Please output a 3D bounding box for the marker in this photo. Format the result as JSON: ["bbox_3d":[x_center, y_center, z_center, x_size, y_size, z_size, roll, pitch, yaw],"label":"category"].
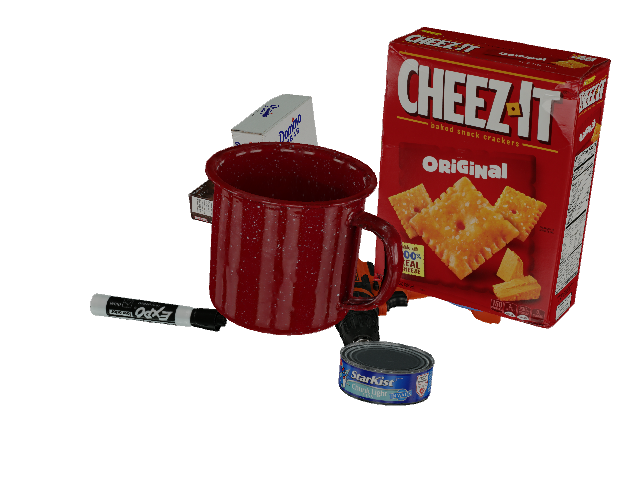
[{"bbox_3d":[-0.137,0.061,0.903,0.121,0.020,0.020,6,2,17],"label":"marker"}]

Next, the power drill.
[{"bbox_3d":[0.103,0.064,1.191,0.187,0.057,0.184,-3,28,-4],"label":"power drill"}]

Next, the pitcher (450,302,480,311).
[{"bbox_3d":[0.179,-0.050,1.093,0.148,0.243,0.145,-13,27,-40],"label":"pitcher"}]

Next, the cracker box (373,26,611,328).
[{"bbox_3d":[0.132,-0.051,0.867,0.164,0.214,0.072,16,29,28],"label":"cracker box"}]

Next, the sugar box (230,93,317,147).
[{"bbox_3d":[-0.038,-0.051,1.084,0.048,0.176,0.093,10,34,31],"label":"sugar box"}]

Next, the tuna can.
[{"bbox_3d":[0.059,0.120,0.968,0.086,0.034,0.086,4,12,-1],"label":"tuna can"}]

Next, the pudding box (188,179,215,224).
[{"bbox_3d":[-0.097,-0.055,1.329,0.090,0.039,0.113,13,33,23],"label":"pudding box"}]

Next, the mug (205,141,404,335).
[{"bbox_3d":[-0.008,0.002,0.584,0.117,0.081,0.093,17,26,23],"label":"mug"}]
